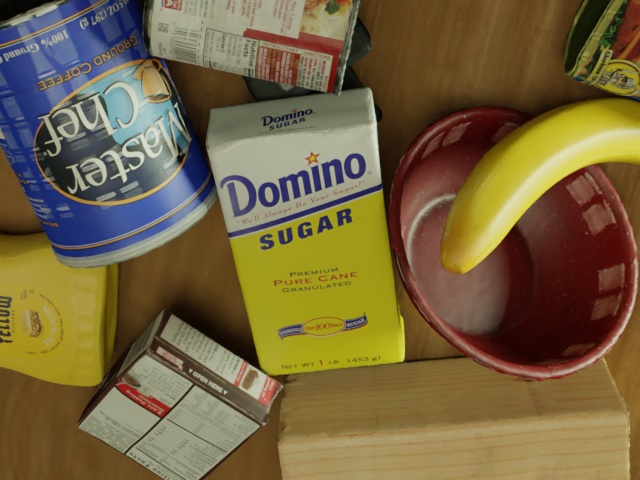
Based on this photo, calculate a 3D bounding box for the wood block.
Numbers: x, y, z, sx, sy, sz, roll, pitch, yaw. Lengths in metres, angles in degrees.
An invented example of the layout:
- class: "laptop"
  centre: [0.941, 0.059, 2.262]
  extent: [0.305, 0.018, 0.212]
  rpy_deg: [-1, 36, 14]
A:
- class: "wood block"
  centre: [0.082, 0.133, 0.675]
  extent: [0.206, 0.091, 0.090]
  rpy_deg: [-5, 111, 4]

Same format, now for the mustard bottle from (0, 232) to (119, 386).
- class: "mustard bottle"
  centre: [-0.225, 0.035, 0.663]
  extent: [0.191, 0.058, 0.096]
  rpy_deg: [6, 114, 0]

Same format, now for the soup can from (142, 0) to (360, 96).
- class: "soup can"
  centre: [-0.032, -0.117, 0.542]
  extent: [0.102, 0.068, 0.068]
  rpy_deg: [11, 111, -1]

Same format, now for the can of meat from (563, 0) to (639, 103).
- class: "can of meat"
  centre: [0.190, -0.119, 0.577]
  extent: [0.084, 0.057, 0.102]
  rpy_deg: [19, 140, -3]

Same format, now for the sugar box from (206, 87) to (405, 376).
- class: "sugar box"
  centre: [-0.004, 0.001, 0.625]
  extent: [0.093, 0.048, 0.176]
  rpy_deg: [-7, 130, 5]

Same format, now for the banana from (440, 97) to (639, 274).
- class: "banana"
  centre: [0.138, -0.040, 0.595]
  extent: [0.197, 0.037, 0.069]
  rpy_deg: [-18, 76, -27]

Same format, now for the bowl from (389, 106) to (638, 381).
- class: "bowl"
  centre: [0.102, 0.007, 0.617]
  extent: [0.162, 0.162, 0.055]
  rpy_deg: [31, 152, -10]

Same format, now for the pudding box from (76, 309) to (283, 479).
- class: "pudding box"
  centre: [-0.091, 0.106, 0.678]
  extent: [0.090, 0.039, 0.114]
  rpy_deg: [34, 134, -12]

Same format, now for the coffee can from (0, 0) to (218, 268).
- class: "coffee can"
  centre: [-0.128, -0.070, 0.588]
  extent: [0.103, 0.103, 0.140]
  rpy_deg: [-18, 115, 8]
